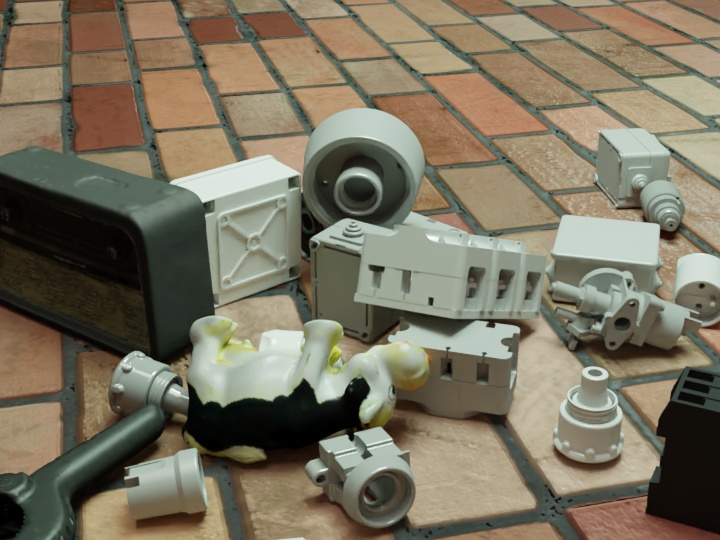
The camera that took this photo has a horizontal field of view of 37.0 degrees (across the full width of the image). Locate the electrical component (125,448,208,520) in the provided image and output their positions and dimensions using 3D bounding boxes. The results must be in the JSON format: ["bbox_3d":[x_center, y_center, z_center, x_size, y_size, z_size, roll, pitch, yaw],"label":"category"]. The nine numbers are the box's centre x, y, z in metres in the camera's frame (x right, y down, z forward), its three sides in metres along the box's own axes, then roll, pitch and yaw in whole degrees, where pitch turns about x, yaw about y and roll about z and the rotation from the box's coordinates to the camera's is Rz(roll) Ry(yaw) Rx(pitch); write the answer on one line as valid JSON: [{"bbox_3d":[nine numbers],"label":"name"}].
[{"bbox_3d":[-0.123,0.137,0.682,0.046,0.040,0.040,-10,27,-6],"label":"electrical component"}]

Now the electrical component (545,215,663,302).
[{"bbox_3d":[0.218,-0.007,0.957,0.100,0.048,0.099,7,27,14],"label":"electrical component"}]

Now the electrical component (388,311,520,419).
[{"bbox_3d":[0.069,0.071,0.793,0.089,0.055,0.050,7,27,15],"label":"electrical component"}]

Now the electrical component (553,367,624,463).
[{"bbox_3d":[0.158,0.097,0.733,0.048,0.062,0.048,0,26,0],"label":"electrical component"}]

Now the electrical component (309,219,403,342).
[{"bbox_3d":[0.000,0.000,0.893,0.062,0.096,0.061,16,30,30],"label":"electrical component"}]

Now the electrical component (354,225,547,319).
[{"bbox_3d":[0.076,0.002,0.854,0.089,0.061,0.150,9,3,33],"label":"electrical component"}]

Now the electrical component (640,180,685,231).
[{"bbox_3d":[0.304,-0.060,1.074,0.040,0.040,0.078,2,26,4],"label":"electrical component"}]

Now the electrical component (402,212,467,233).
[{"bbox_3d":[0.040,-0.013,0.972,0.100,0.048,0.100,24,35,39],"label":"electrical component"}]

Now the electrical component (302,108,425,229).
[{"bbox_3d":[0.001,-0.078,0.932,0.108,0.108,0.060,2,32,5],"label":"electrical component"}]

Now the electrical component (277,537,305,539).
[{"bbox_3d":[-0.031,0.172,0.608,0.078,0.040,0.040,-4,26,-7],"label":"electrical component"}]

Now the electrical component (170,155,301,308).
[{"bbox_3d":[-0.109,-0.034,0.951,0.109,0.108,0.056,-20,35,-35],"label":"electrical component"}]

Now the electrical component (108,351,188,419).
[{"bbox_3d":[-0.147,0.088,0.776,0.062,0.048,0.048,17,30,16],"label":"electrical component"}]

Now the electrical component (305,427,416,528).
[{"bbox_3d":[0.005,0.132,0.684,0.066,0.048,0.055,-11,20,-20],"label":"electrical component"}]

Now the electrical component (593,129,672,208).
[{"bbox_3d":[0.294,-0.107,1.145,0.061,0.061,0.096,-3,26,-6],"label":"electrical component"}]

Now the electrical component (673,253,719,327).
[{"bbox_3d":[0.294,0.011,0.926,0.043,0.043,0.081,7,27,15],"label":"electrical component"}]

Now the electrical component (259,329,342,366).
[{"bbox_3d":[-0.045,0.068,0.816,0.062,0.043,0.043,3,26,5],"label":"electrical component"}]
